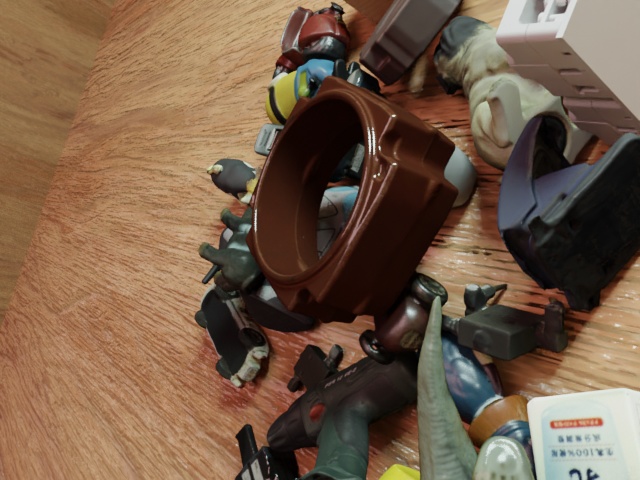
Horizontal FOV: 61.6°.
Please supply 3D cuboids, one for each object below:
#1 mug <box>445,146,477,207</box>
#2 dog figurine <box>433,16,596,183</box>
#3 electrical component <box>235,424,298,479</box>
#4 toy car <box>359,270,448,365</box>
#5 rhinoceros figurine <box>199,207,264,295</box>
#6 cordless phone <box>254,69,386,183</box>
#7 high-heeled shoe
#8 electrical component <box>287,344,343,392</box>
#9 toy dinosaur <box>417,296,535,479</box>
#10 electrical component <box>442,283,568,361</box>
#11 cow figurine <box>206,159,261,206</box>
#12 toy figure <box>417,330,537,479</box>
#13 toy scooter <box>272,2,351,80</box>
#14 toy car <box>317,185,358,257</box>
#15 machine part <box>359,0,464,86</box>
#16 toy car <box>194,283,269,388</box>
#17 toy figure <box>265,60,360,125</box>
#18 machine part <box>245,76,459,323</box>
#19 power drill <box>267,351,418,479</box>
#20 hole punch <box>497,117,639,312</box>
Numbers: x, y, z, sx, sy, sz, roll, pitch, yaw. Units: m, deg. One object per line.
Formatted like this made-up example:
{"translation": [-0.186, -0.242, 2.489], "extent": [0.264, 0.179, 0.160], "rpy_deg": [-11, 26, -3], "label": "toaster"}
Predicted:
{"translation": [0.109, -0.061, 0.560], "extent": [0.081, 0.107, 0.109], "rpy_deg": [16, 92, 57], "label": "mug"}
{"translation": [0.173, -0.141, 0.545], "extent": [0.172, 0.121, 0.191], "rpy_deg": [-64, 23, 2], "label": "dog figurine"}
{"translation": [-0.068, 0.289, 0.662], "extent": [0.075, 0.047, 0.119], "rpy_deg": [-54, 39, 19], "label": "electrical component"}
{"translation": [0.079, 0.049, 0.555], "extent": [0.089, 0.053, 0.202], "rpy_deg": [-56, 10, 17], "label": "toy car"}
{"translation": [-0.081, -0.009, 0.735], "extent": [0.112, 0.073, 0.190], "rpy_deg": [2, 41, 29], "label": "rhinoceros figurine"}
{"translation": [-0.005, -0.157, 0.729], "extent": [0.184, 0.088, 0.146], "rpy_deg": [21, 90, 39], "label": "cordless phone"}
{"translation": [-0.070, 0.042, 0.790], "extent": [0.249, 0.086, 0.145], "rpy_deg": [20, 58, 36], "label": "high-heeled shoe"}
{"translation": [-0.006, 0.161, 0.668], "extent": [0.094, 0.021, 0.063], "rpy_deg": [-60, 38, 12], "label": "electrical component"}
{"translation": [0.102, 0.260, 0.372], "extent": [0.131, 0.192, 0.405], "rpy_deg": [3, 62, 12], "label": "toy dinosaur"}
{"translation": [0.162, 0.069, 0.471], "extent": [0.102, 0.078, 0.045], "rpy_deg": [16, 108, 57], "label": "electrical component"}
{"translation": [-0.114, -0.091, 0.858], "extent": [0.168, 0.098, 0.068], "rpy_deg": [23, 86, 53], "label": "cow figurine"}
{"translation": [0.143, 0.141, 0.463], "extent": [0.155, 0.058, 0.064], "rpy_deg": [-126, 31, -44], "label": "toy figure"}
{"translation": [-0.012, -0.327, 0.865], "extent": [0.184, 0.075, 0.135], "rpy_deg": [-4, 70, 55], "label": "toy scooter"}
{"translation": [-0.001, -0.002, 0.674], "extent": [0.161, 0.103, 0.109], "rpy_deg": [-57, 38, 13], "label": "toy car"}
{"translation": [0.112, -0.270, 0.642], "extent": [0.179, 0.056, 0.179], "rpy_deg": [-53, 13, 17], "label": "machine part"}
{"translation": [-0.134, 0.136, 0.811], "extent": [0.073, 0.056, 0.202], "rpy_deg": [-53, 41, 11], "label": "toy car"}
{"translation": [-0.018, -0.221, 0.815], "extent": [0.180, 0.082, 0.089], "rpy_deg": [3, 74, 49], "label": "toy figure"}
{"translation": [0.016, -0.040, 0.511], "extent": [0.201, 0.087, 0.201], "rpy_deg": [-63, 36, 18], "label": "machine part"}
{"translation": [0.005, 0.207, 0.526], "extent": [0.232, 0.207, 0.086], "rpy_deg": [-39, 91, 22], "label": "power drill"}
{"translation": [0.193, -0.023, 0.426], "extent": [0.116, 0.142, 0.092], "rpy_deg": [-51, 41, 1], "label": "hole punch"}
